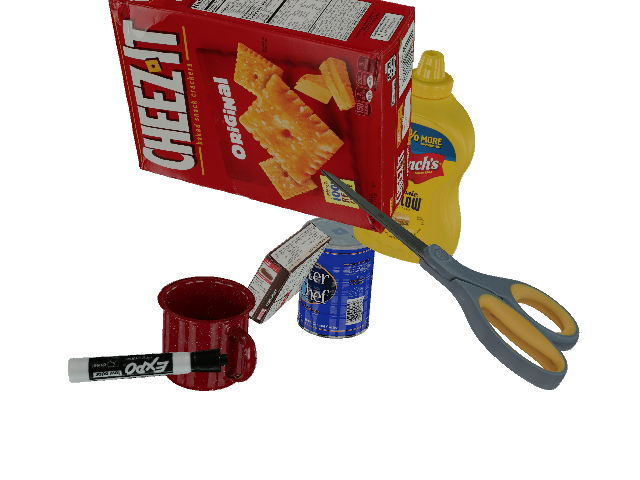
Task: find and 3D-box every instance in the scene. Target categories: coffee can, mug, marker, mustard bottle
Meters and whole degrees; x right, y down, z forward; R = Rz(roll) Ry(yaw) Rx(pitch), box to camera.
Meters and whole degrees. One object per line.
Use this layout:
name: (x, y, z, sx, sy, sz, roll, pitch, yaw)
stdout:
coffee can: (0.022, 0.050, 1.472, 0.103, 0.140, 0.103, 3, 24, -1)
mug: (-0.102, 0.095, 1.024, 0.117, 0.081, 0.093, 25, 32, 37)
marker: (-0.132, 0.096, 0.821, 0.121, 0.020, 0.020, -4, 0, -4)
mustard bottle: (0.086, -0.076, 0.946, 0.096, 0.192, 0.058, 18, 33, 19)

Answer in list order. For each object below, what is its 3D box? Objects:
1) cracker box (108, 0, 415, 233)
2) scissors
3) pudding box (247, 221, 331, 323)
cracker box: (-0.041, -0.107, 0.796, 0.214, 0.164, 0.072, 15, 46, 17)
scissors: (0.091, 0.016, 0.690, 0.096, 0.016, 0.202, -9, 49, -47)
pudding box: (-0.042, 0.037, 1.252, 0.039, 0.090, 0.113, 35, 32, 8)
